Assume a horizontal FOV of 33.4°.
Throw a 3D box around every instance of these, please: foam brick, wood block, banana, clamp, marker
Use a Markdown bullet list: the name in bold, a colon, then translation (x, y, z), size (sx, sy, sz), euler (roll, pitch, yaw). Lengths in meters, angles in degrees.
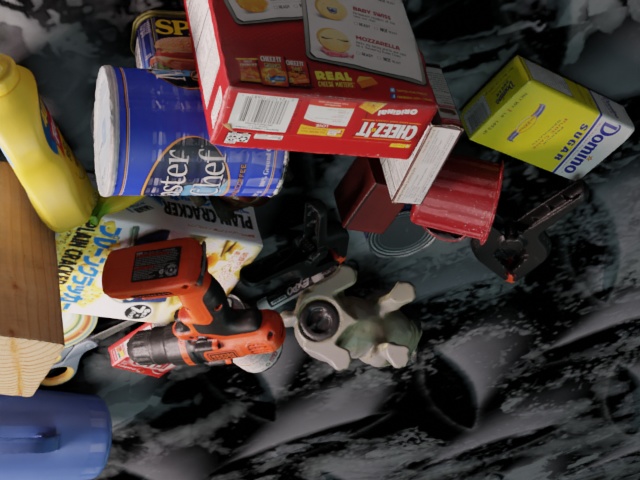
- **foam brick**: translation (0.057, -0.052, 1.144), size (0.051, 0.053, 0.078), euler (7, 139, -27)
- **wood block**: translation (-0.302, 0.031, 0.996), size (0.090, 0.206, 0.091), euler (11, 136, -32)
- **banana**: translation (-0.138, -0.076, 1.030), size (0.198, 0.070, 0.037), euler (-33, 127, 0)
- **clamp**: translation (0.215, -0.012, 1.254), size (0.164, 0.036, 0.210), euler (5, 150, 4)
- **marker**: translation (-0.022, 0.055, 1.284), size (0.121, 0.020, 0.020), euler (-29, 142, 17)
- **clamp**: translation (-0.008, 0.001, 1.160), size (0.120, 0.039, 0.171), euler (-43, 165, 23)

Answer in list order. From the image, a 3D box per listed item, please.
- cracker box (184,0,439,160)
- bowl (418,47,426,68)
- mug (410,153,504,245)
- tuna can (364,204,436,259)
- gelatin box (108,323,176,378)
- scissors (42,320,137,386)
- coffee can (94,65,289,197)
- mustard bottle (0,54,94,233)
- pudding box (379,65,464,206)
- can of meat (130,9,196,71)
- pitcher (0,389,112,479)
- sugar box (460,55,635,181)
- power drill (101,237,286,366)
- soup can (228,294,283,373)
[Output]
- **cracker box**: translation (-0.017, -0.165, 0.832), size (0.164, 0.214, 0.072), euler (2, 142, -21)
- **bowl**: translation (0.014, -0.155, 0.989), size (0.162, 0.055, 0.162), euler (-10, 143, -7)
- **mug**: translation (0.142, -0.042, 1.138), size (0.081, 0.093, 0.117), euler (13, 142, 2)
- **tuna can**: translation (0.091, -0.018, 1.216), size (0.086, 0.034, 0.086), euler (-10, 143, -7)
- **gelatin box**: translation (-0.201, 0.135, 1.306), size (0.073, 0.030, 0.089), euler (-32, 149, 20)
- **scissors**: translation (-0.281, 0.135, 1.301), size (0.202, 0.016, 0.096), euler (-16, 145, 1)
- **coffee can**: translation (-0.105, -0.086, 0.855), size (0.140, 0.103, 0.103), euler (0, 141, -18)
- **mustard bottle**: translation (-0.258, -0.096, 0.936), size (0.058, 0.096, 0.191), euler (-22, 143, -4)
- **pudding box**: translation (0.095, -0.103, 1.057), size (0.039, 0.090, 0.114), euler (1, 140, -20)
- **can of meat**: translation (-0.109, -0.150, 0.929), size (0.102, 0.084, 0.057), euler (-1, 142, -18)
- **pitcher**: translation (-0.380, 0.241, 1.305), size (0.242, 0.149, 0.145), euler (7, 128, -32)
- **sugar box**: translation (0.240, -0.123, 1.120), size (0.175, 0.048, 0.093), euler (17, 133, -34)
- **power drill**: translation (-0.149, 0.073, 1.105), size (0.185, 0.057, 0.187), euler (-11, 147, 17)
- **soup can**: translation (-0.096, 0.114, 1.291), size (0.068, 0.068, 0.102), euler (-26, 146, 14)
